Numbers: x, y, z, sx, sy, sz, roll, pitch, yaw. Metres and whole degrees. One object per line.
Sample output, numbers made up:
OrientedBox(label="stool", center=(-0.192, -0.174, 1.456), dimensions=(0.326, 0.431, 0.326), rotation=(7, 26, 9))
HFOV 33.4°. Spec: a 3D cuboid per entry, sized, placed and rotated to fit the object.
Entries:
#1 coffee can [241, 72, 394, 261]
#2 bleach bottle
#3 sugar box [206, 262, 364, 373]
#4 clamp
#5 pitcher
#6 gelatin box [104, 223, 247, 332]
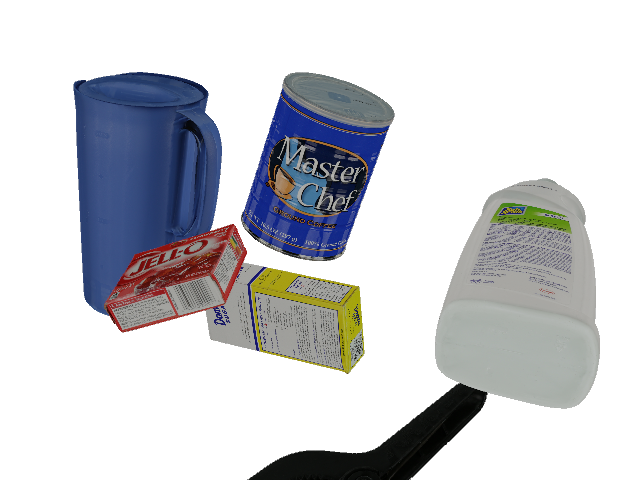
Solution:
OrientedBox(label="coffee can", center=(-0.004, -0.067, 0.965), dimensions=(0.102, 0.140, 0.103), rotation=(16, 24, -8))
OrientedBox(label="bleach bottle", center=(0.152, 0.017, 0.749), dimensions=(0.103, 0.068, 0.250), rotation=(12, 28, 14))
OrientedBox(label="sugar box", center=(-0.042, 0.079, 1.156), dimensions=(0.176, 0.093, 0.048), rotation=(13, 36, 27))
OrientedBox(label="clamp", center=(0.030, 0.149, 0.638), dimensions=(0.210, 0.036, 0.164), rotation=(-7, 30, -1))
OrientedBox(label="pitcher", center=(-0.180, -0.043, 1.095), dimensions=(0.145, 0.243, 0.149), rotation=(2, 22, -9))
OrientedBox(label="gelatin box", center=(-0.104, 0.027, 0.776), dimensions=(0.089, 0.030, 0.073), rotation=(-16, 25, 19))
